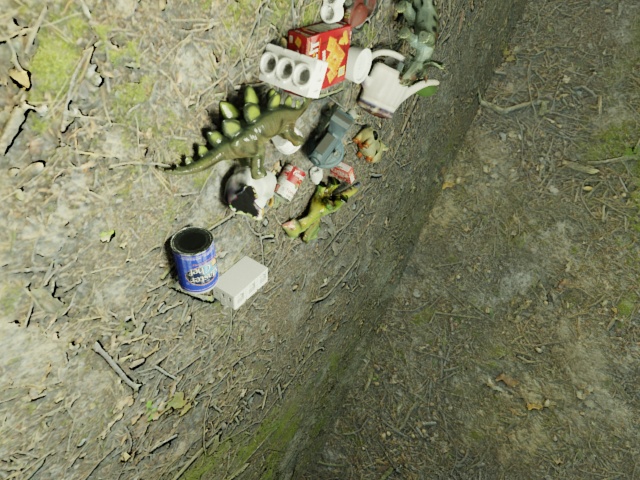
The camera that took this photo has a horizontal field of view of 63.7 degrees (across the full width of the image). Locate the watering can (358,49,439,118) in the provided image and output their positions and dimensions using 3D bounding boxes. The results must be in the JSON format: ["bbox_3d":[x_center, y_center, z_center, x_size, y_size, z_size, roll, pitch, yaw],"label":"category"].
[{"bbox_3d":[0.264,-0.527,1.803,0.346,0.106,0.221,12,111,-36],"label":"watering can"}]

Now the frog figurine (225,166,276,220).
[{"bbox_3d":[-0.183,-0.141,1.369,0.135,0.122,0.163,58,27,-32],"label":"frog figurine"}]

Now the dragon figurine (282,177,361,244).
[{"bbox_3d":[0.006,-0.093,1.846,0.413,0.123,0.239,-18,147,-57],"label":"dragon figurine"}]
